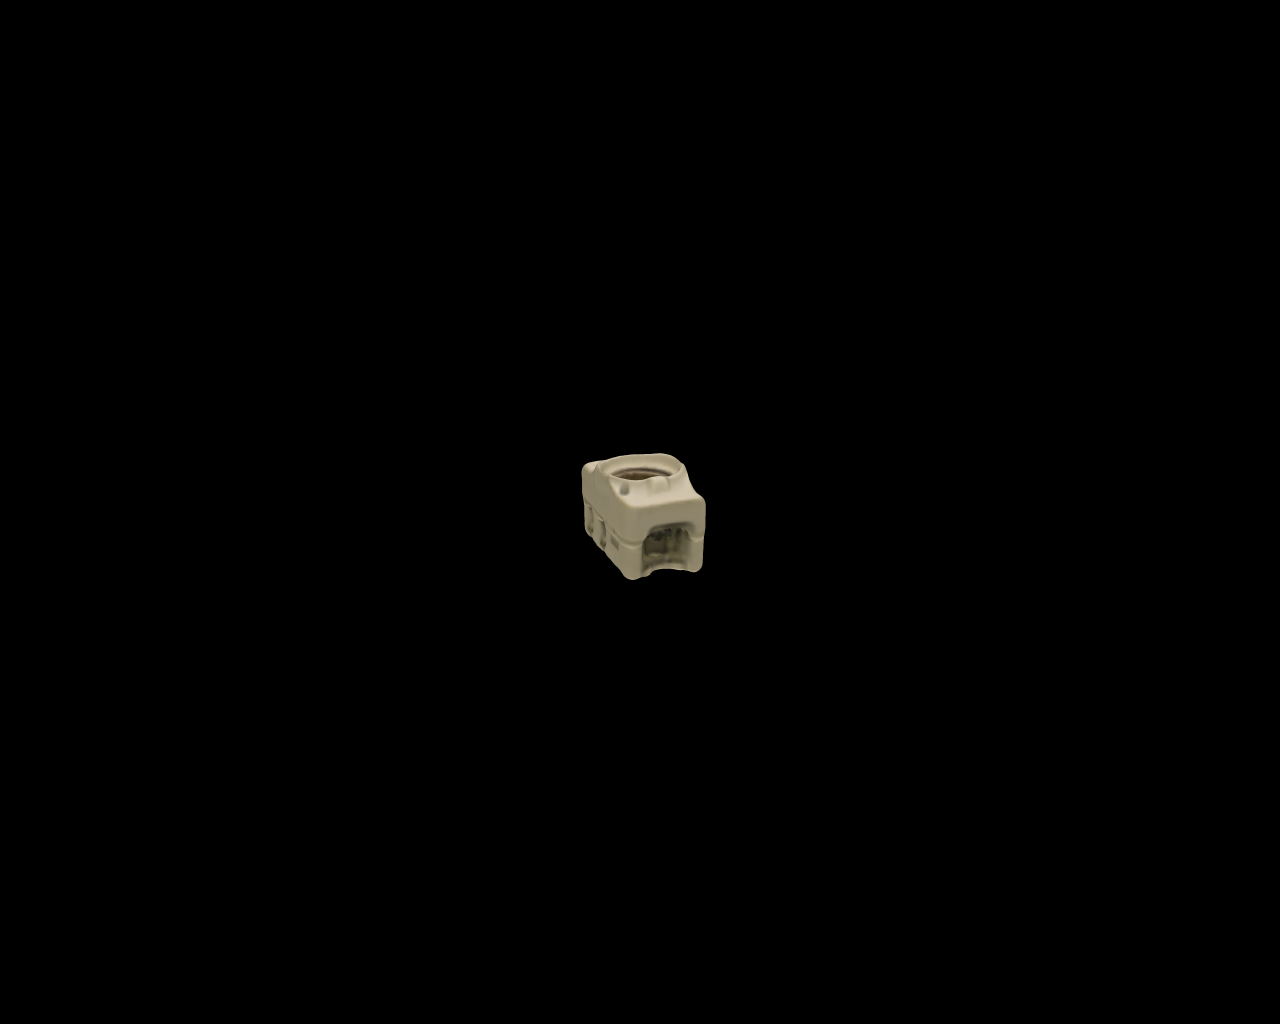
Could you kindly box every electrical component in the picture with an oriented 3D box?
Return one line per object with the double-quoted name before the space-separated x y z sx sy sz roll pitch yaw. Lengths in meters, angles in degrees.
"electrical component" 0.001 -0.003 0.650 0.050 0.055 0.089 -7 22 -18
